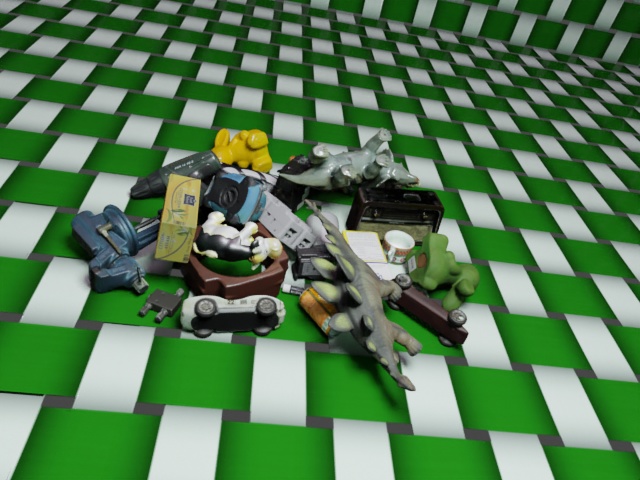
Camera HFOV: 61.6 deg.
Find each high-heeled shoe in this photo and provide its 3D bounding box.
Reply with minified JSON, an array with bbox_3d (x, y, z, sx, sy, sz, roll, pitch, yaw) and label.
[{"bbox_3d":[-0.208,-0.176,1.426,0.249,0.086,0.145,34,44,13],"label":"high-heeled shoe"}]

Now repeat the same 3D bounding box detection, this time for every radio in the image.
[{"bbox_3d":[0.191,-0.059,1.356,0.230,0.131,0.073,2,39,-15],"label":"radio"}]

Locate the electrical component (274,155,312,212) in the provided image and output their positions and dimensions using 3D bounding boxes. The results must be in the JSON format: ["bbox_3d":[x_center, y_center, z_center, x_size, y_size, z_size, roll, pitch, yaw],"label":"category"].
[{"bbox_3d":[-0.067,-0.137,1.376,0.058,0.134,0.115,26,39,18],"label":"electrical component"}]

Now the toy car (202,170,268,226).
[{"bbox_3d":[-0.175,-0.084,1.177,0.162,0.109,0.102,21,-4,36],"label":"toy car"}]

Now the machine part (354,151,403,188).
[{"bbox_3d":[0.155,-0.188,1.552,0.243,0.079,0.079,36,43,26],"label":"machine part"}]

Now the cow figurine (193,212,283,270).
[{"bbox_3d":[-0.164,0.012,1.076,0.167,0.068,0.098,18,44,11],"label":"cow figurine"}]

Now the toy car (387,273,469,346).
[{"bbox_3d":[0.229,0.146,1.144,0.202,0.089,0.053,33,46,25],"label":"toy car"}]

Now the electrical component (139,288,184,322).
[{"bbox_3d":[-0.312,0.124,1.068,0.063,0.021,0.094,20,39,9],"label":"electrical component"}]

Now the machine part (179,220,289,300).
[{"bbox_3d":[-0.185,0.050,1.148,0.201,0.087,0.201,-14,46,-33],"label":"machine part"}]

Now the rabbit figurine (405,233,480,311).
[{"bbox_3d":[0.305,0.078,1.239,0.170,0.121,0.159,17,39,-20],"label":"rabbit figurine"}]

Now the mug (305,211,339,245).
[{"bbox_3d":[-0.003,-0.004,1.277,0.110,0.080,0.107,-4,47,-6],"label":"mug"}]

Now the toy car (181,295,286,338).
[{"bbox_3d":[-0.166,0.145,1.042,0.202,0.073,0.056,1,40,-15],"label":"toy car"}]

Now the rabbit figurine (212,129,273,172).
[{"bbox_3d":[-0.237,-0.247,1.488,0.173,0.121,0.163,-26,47,-16],"label":"rabbit figurine"}]

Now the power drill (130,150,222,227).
[{"bbox_3d":[-0.326,-0.108,1.290,0.232,0.085,0.207,-31,51,-9],"label":"power drill"}]

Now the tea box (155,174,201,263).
[{"bbox_3d":[-0.286,-0.046,1.086,0.068,0.098,0.170,11,35,-16],"label":"tea box"}]

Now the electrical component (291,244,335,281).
[{"bbox_3d":[-0.001,0.051,1.211,0.119,0.074,0.048,3,37,-17],"label":"electrical component"}]

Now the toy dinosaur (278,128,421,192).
[{"bbox_3d":[0.061,-0.172,1.353,0.405,0.192,0.131,-10,70,-21],"label":"toy dinosaur"}]

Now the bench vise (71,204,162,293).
[{"bbox_3d":[-0.389,0.000,1.127,0.224,0.128,0.240,36,47,22],"label":"bench vise"}]

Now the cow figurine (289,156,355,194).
[{"bbox_3d":[0.020,-0.183,1.492,0.195,0.085,0.127,-5,29,-42],"label":"cow figurine"}]

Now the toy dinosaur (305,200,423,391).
[{"bbox_3d":[0.074,0.098,1.071,0.198,0.105,0.472,33,23,-42],"label":"toy dinosaur"}]
